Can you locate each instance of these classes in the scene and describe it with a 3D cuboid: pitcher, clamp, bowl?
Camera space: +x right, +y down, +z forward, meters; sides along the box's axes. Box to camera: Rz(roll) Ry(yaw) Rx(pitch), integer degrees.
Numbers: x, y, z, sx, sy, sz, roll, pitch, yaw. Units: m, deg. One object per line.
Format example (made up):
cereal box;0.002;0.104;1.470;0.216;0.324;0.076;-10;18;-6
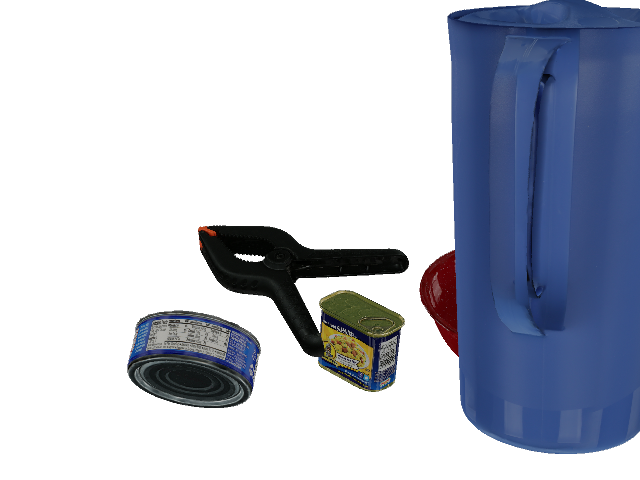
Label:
pitcher;0.130;-0.007;0.587;0.149;0.243;0.145;-6;17;-18
clamp;-0.039;0.035;1.043;0.210;0.036;0.164;16;39;22
bowl;0.154;0.062;0.813;0.162;0.055;0.162;1;30;-1

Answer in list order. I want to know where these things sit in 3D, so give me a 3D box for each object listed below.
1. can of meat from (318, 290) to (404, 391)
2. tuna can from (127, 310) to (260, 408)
can of meat;0.045;0.118;1.242;0.102;0.084;0.057;25;33;36
tuna can;-0.084;0.081;0.711;0.086;0.033;0.086;7;-30;4
